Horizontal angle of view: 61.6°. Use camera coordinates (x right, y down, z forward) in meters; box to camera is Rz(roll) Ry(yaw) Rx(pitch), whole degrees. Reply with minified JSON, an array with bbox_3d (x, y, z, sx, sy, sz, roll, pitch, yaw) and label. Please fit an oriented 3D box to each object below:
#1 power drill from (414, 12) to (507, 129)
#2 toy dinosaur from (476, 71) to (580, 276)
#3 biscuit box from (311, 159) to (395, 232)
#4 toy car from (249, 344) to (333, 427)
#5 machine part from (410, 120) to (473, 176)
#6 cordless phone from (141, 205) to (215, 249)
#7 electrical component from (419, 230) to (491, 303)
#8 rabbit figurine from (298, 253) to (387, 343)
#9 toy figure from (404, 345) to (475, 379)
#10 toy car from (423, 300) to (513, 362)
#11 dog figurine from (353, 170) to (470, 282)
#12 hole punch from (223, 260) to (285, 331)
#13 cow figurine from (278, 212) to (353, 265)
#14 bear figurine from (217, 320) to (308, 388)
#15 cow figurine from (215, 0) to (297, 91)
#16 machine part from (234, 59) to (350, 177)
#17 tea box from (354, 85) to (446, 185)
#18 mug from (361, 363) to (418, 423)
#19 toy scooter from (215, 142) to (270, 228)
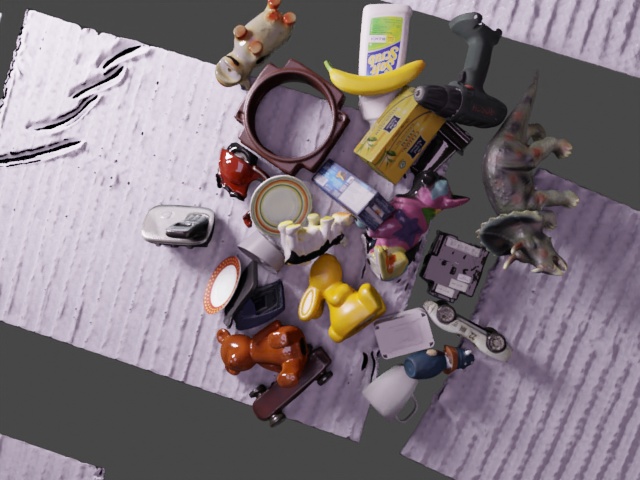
[{"bbox_3d":[0.280,-0.325,1.036,0.232,0.086,0.207,15,76,-33],"label":"power drill"},{"bbox_3d":[0.381,-0.123,1.043,0.192,0.131,0.404,-8,82,-18],"label":"toy dinosaur"},{"bbox_3d":[0.059,-0.091,1.045,0.059,0.203,0.062,-48,127,2],"label":"biscuit box"},{"bbox_3d":[-0.059,0.306,1.139,0.202,0.053,0.089,-42,69,3],"label":"toy car"},{"bbox_3d":[0.246,-0.180,1.107,0.084,0.039,0.139,45,93,-8],"label":"machine part"},{"bbox_3d":[-0.297,-0.020,1.072,0.147,0.184,0.088,4,97,3],"label":"cordless phone"},{"bbox_3d":[0.271,0.059,1.106,0.115,0.058,0.134,23,94,4],"label":"electrical component"},{"bbox_3d":[0.034,0.114,1.110,0.162,0.122,0.173,-36,76,13],"label":"rabbit figurine"},{"bbox_3d":[0.247,0.247,1.103,0.154,0.064,0.058,-5,57,-25],"label":"toy figure"},{"bbox_3d":[0.300,0.182,1.101,0.202,0.073,0.056,29,94,1],"label":"toy car"},{"bbox_3d":[0.192,-0.033,1.082,0.219,0.108,0.191,-20,106,-5],"label":"dog figurine"},{"bbox_3d":[-0.135,0.122,1.101,0.092,0.142,0.115,33,111,-25],"label":"hole punch"},{"bbox_3d":[0.000,-0.003,1.092,0.167,0.068,0.098,-14,107,-29],"label":"cow figurine"},{"bbox_3d":[-0.129,0.230,1.089,0.196,0.132,0.120,-8,97,14],"label":"bear figurine"},{"bbox_3d":[-0.138,-0.386,1.090,0.085,0.127,0.195,43,80,0],"label":"cow figurine"},{"bbox_3d":[-0.057,-0.247,1.098,0.201,0.087,0.201,35,95,1],"label":"machine part"},{"bbox_3d":[0.160,-0.209,1.074,0.098,0.068,0.169,32,96,-43],"label":"tea box"},{"bbox_3d":[0.160,0.318,1.114,0.109,0.081,0.107,43,85,5],"label":"mug"},{"bbox_3d":[-0.148,-0.106,1.116,0.184,0.075,0.135,35,95,-4],"label":"toy scooter"}]
